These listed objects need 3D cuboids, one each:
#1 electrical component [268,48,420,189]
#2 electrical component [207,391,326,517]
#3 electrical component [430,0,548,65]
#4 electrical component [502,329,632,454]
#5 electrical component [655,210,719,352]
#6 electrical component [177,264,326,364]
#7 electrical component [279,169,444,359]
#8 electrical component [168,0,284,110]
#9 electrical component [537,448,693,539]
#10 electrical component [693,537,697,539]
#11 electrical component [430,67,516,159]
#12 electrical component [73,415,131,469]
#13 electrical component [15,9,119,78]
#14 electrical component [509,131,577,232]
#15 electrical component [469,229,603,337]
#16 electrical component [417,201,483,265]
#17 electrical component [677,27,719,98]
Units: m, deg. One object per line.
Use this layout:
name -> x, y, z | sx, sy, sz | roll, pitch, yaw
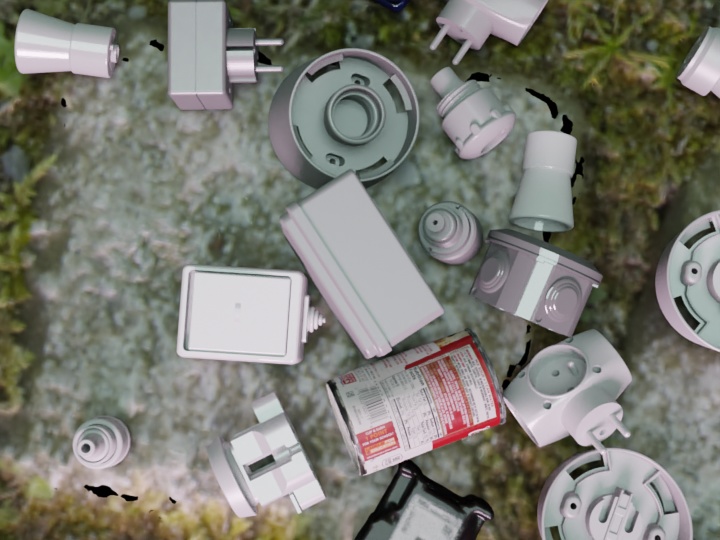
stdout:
electrical component -> -0.010, -0.104, 0.741 | 0.099, 0.064, 0.099 | 0, 90, -13
electrical component -> -0.065, 0.129, 0.717 | 0.057, 0.058, 0.078 | -26, 87, -4
electrical component -> 0.079, -0.180, 0.744 | 0.077, 0.043, 0.079 | 34, 87, 3
electrical component -> 0.147, 0.089, 0.712 | 0.077, 0.044, 0.079 | -35, 44, -2
electrical component -> 0.249, 0.009, 0.719 | 0.099, 0.064, 0.099 | 0, 86, 0
electrical component -> -0.071, 0.030, 0.721 | 0.096, 0.061, 0.061 | 4, 86, 1
electrical component -> 0.000, 0.000, 0.700 | 0.056, 0.108, 0.108 | -33, 86, -4
electrical component -> -0.091, -0.148, 0.741 | 0.077, 0.047, 0.065 | -1, 86, 0
electrical component -> 0.165, 0.166, 0.708 | 0.099, 0.064, 0.099 | 0, 86, 0
electrical component -> 0.218, 0.232, 0.708 | 0.059, 0.053, 0.095 | 34, 87, 3
electrical component -> 0.073, -0.111, 0.740 | 0.048, 0.048, 0.062 | -36, 79, -2
electrical component -> -0.175, 0.116, 0.716 | 0.035, 0.061, 0.035 | 0, 86, 0
electrical component -> -0.201, -0.154, 0.746 | 0.065, 0.044, 0.044 | 7, 86, -4
electrical component -> 0.128, -0.062, 0.737 | 0.044, 0.044, 0.065 | 9, 81, 1
electrical component -> 0.115, 0.008, 0.713 | 0.080, 0.080, 0.051 | 23, 92, 2
electrical component -> 0.058, -0.026, 0.720 | 0.040, 0.078, 0.040 | -2, 84, 15
electrical component -> 0.253, -0.136, 0.739 | 0.055, 0.045, 0.045 | 30, 87, 3
